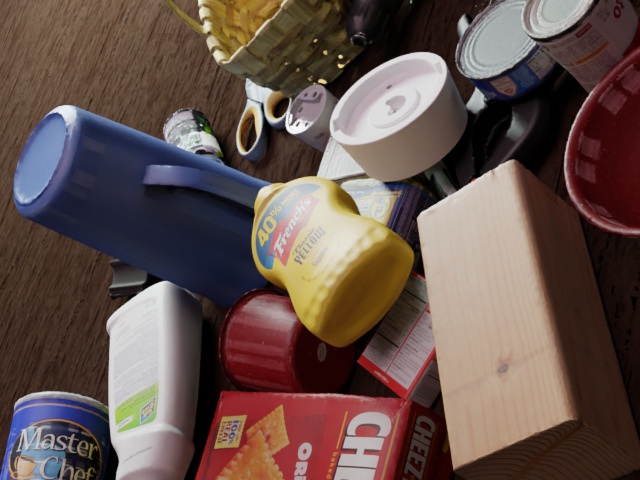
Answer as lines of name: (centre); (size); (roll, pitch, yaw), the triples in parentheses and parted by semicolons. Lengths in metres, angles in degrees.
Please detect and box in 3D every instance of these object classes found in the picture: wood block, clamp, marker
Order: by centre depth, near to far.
wood block: (0.135, 0.061, 0.719); (0.091, 0.090, 0.206); (-32, 43, 30)
clamp: (0.163, -0.121, 0.865); (0.165, 0.036, 0.210); (-14, 53, 45)
marker: (0.114, -0.026, 0.868); (0.020, 0.020, 0.121); (-45, 37, 17)

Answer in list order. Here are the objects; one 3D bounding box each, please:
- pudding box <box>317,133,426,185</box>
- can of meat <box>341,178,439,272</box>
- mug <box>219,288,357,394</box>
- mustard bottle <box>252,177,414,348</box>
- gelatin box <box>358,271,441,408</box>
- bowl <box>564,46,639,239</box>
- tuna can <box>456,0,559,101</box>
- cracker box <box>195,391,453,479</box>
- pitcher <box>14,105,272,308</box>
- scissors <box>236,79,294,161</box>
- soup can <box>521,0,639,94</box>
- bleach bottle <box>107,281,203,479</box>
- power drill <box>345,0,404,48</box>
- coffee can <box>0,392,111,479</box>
pudding box: (0.054, -0.088, 0.971); (0.114, 0.039, 0.090); (-8, 59, 49)
can of meat: (0.046, -0.004, 0.902); (0.102, 0.057, 0.084); (0, 63, 49)
mug: (-0.016, 0.084, 0.896); (0.082, 0.093, 0.117); (4, 31, 46)
mustard bottle: (-0.006, 0.001, 0.856); (0.096, 0.058, 0.192); (-53, 36, 6)
gelatin box: (0.078, 0.077, 0.826); (0.089, 0.030, 0.073); (-58, 34, 1)
bowl: (0.245, -0.063, 0.709); (0.162, 0.055, 0.162); (-30, 44, 34)
tuna can: (0.152, -0.153, 0.841); (0.086, 0.033, 0.086); (-29, 41, 29)
cracker box: (-0.011, 0.202, 0.805); (0.214, 0.072, 0.164); (-7, 60, 47)
pitcher: (-0.149, -0.035, 0.996); (0.149, 0.242, 0.145); (-53, 39, 17)
scissors: (-0.060, -0.175, 1.188); (0.096, 0.016, 0.201); (-28, 46, 34)
soup can: (0.203, -0.148, 0.780); (0.069, 0.102, 0.068); (-30, 44, 33)
bleach bottle: (-0.159, 0.155, 0.994); (0.103, 0.068, 0.251); (-36, 34, 24)
power drill: (0.083, -0.291, 0.998); (0.188, 0.057, 0.184); (125, 167, -63)
coffee can: (-0.263, 0.235, 1.054); (0.103, 0.102, 0.140); (-26, 46, 36)
